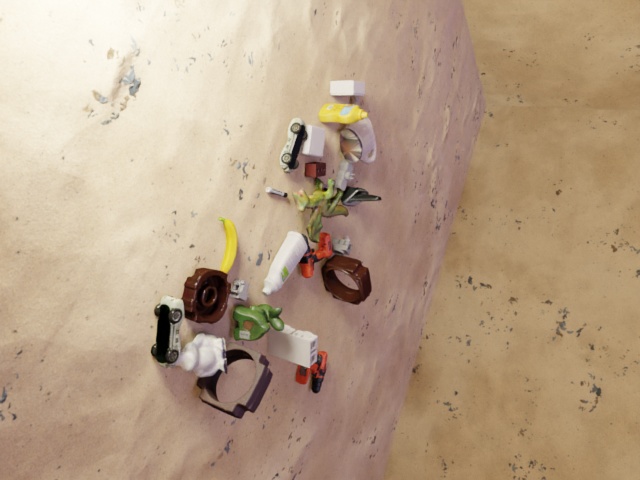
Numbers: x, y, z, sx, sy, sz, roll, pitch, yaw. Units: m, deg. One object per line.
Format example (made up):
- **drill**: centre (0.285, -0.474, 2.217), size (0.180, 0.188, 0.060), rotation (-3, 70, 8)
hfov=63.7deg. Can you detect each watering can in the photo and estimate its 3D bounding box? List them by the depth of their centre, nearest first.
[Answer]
- **watering can**: centre (0.156, -0.475, 2.199), size (0.228, 0.104, 0.342), rotation (-45, 122, -46)

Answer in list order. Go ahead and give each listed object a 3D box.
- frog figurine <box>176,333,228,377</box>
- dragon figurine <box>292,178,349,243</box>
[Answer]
- **frog figurine**: centre (-0.367, 0.351, 1.550), size (0.160, 0.125, 0.135), rotation (-5, 117, -23)
- **dragon figurine**: centre (0.006, -0.102, 2.032), size (0.403, 0.123, 0.246), rotation (48, 62, -52)
